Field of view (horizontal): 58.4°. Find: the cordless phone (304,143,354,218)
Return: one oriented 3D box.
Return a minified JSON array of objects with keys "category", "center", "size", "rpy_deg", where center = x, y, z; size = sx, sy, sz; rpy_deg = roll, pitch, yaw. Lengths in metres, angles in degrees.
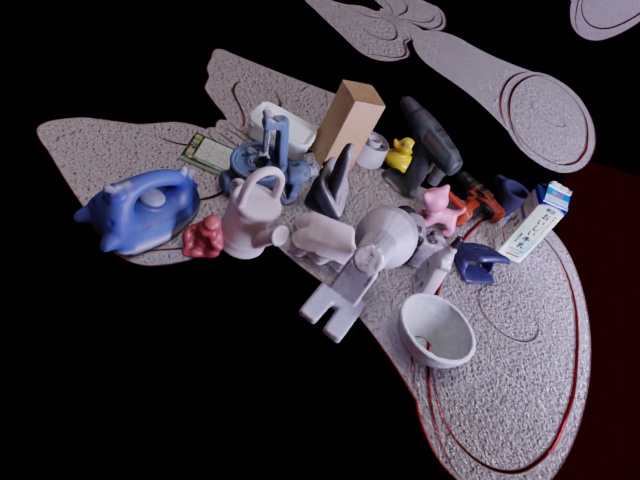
[{"category":"cordless phone","center":[0.047,-0.155,1.297],"size":[0.094,0.185,0.147],"rpy_deg":[24,40,-8]}]

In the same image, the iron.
[{"category":"iron","center":[-0.301,-0.078,1.039],"size":[0.118,0.141,0.259],"rpy_deg":[43,41,15]}]

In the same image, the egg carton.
[{"category":"egg carton","center":[0.011,0.004,1.200],"size":[0.150,0.069,0.107],"rpy_deg":[20,41,-12]}]

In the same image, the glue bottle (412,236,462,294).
[{"category":"glue bottle","center":[0.252,0.053,1.214],"size":[0.037,0.173,0.078],"rpy_deg":[18,41,-14]}]

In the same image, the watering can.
[{"category":"watering can","center":[-0.118,-0.057,1.087],"size":[0.172,0.194,0.101],"rpy_deg":[39,40,11]}]

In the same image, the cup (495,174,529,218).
[{"category":"cup","center":[0.520,-0.119,1.618],"size":[0.092,0.095,0.117],"rpy_deg":[-17,58,-41]}]

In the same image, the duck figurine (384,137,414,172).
[{"category":"duck figurine","center":[0.235,-0.239,1.577],"size":[0.104,0.086,0.077],"rpy_deg":[27,40,-3]}]

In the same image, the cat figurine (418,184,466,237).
[{"category":"cat figurine","center":[0.302,-0.083,1.430],"size":[0.128,0.117,0.067],"rpy_deg":[22,40,-10]}]

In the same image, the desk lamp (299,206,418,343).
[{"category":"desk lamp","center":[0.082,0.055,1.078],"size":[0.118,0.213,0.204],"rpy_deg":[35,40,6]}]

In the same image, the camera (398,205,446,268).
[{"category":"camera","center":[0.216,-0.018,1.323],"size":[0.143,0.100,0.137],"rpy_deg":[19,41,-13]}]

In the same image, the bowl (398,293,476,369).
[{"category":"bowl","center":[0.216,0.190,1.127],"size":[0.168,0.074,0.167],"rpy_deg":[17,41,-15]}]

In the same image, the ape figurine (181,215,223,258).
[{"category":"ape figurine","center":[-0.210,-0.011,1.063],"size":[0.077,0.092,0.076],"rpy_deg":[37,40,8]}]

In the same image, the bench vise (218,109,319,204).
[{"category":"bench vise","center":[-0.094,-0.184,1.214],"size":[0.208,0.219,0.121],"rpy_deg":[-14,56,-40]}]

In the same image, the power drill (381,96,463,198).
[{"category":"power drill","center":[0.248,-0.223,1.472],"size":[0.229,0.208,0.076],"rpy_deg":[46,42,18]}]

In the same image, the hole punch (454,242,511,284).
[{"category":"hole punch","center":[0.380,0.041,1.369],"size":[0.109,0.091,0.101],"rpy_deg":[4,46,-28]}]
